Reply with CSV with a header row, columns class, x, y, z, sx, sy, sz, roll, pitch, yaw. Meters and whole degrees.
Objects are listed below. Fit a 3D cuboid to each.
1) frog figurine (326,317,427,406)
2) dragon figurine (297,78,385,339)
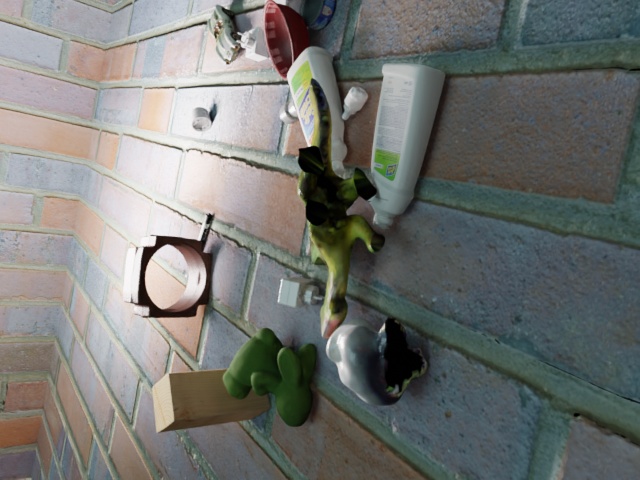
class,x,y,z,sx,sy,sz,roll,pitch,yaw
frog figurine,0.061,0.173,0.762,0.159,0.136,0.124,-7,59,50
dragon figurine,0.003,-0.044,0.873,0.238,0.122,0.418,116,150,-60
